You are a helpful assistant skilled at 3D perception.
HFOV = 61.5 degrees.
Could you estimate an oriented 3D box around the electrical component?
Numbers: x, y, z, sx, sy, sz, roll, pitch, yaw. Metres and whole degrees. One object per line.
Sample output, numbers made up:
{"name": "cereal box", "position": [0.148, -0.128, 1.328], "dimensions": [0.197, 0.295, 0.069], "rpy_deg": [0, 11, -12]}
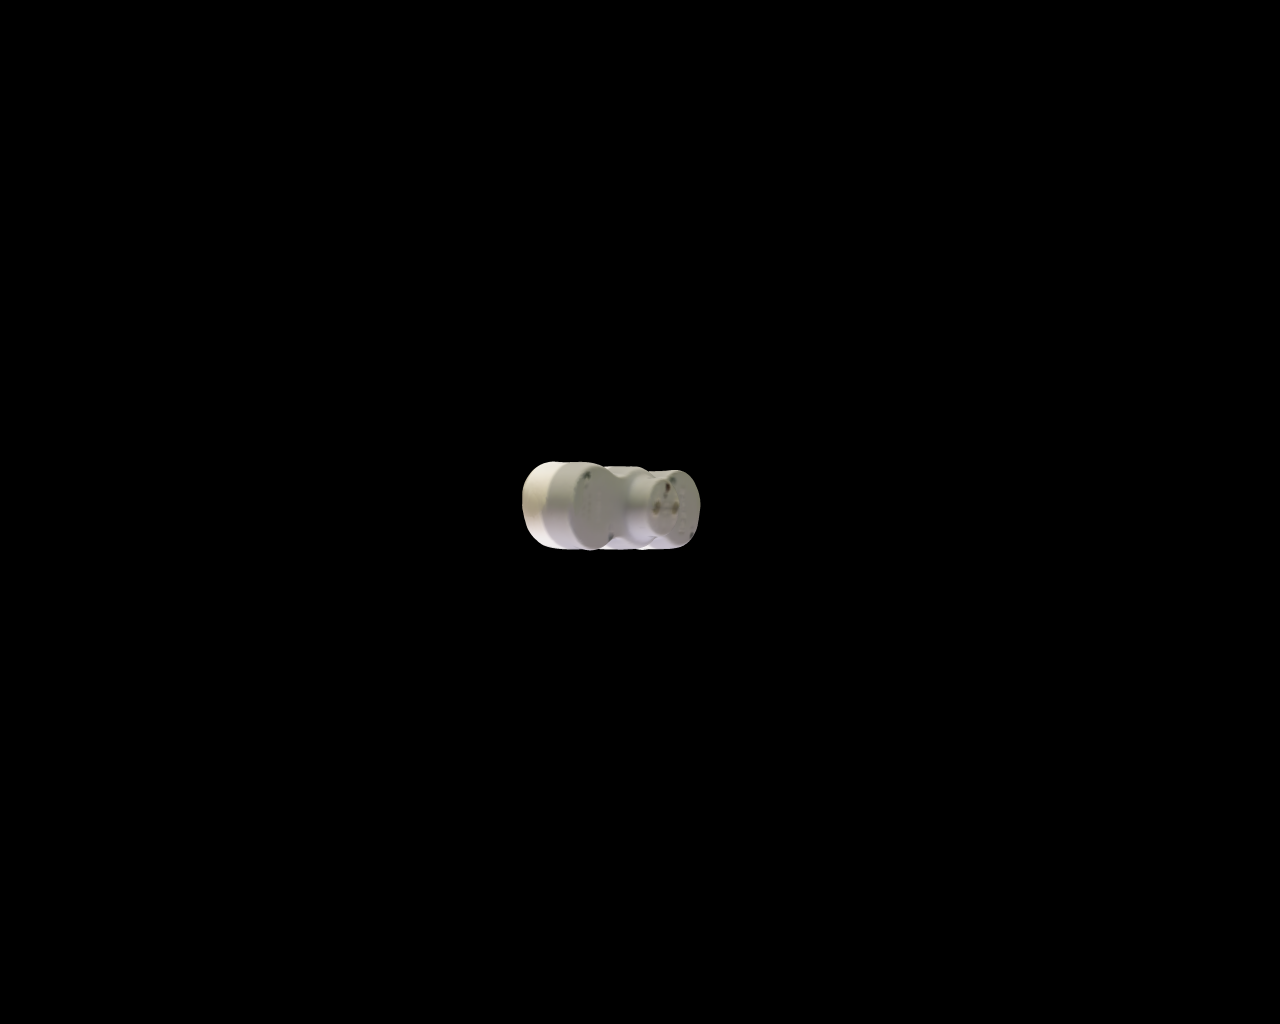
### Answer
{"name": "electrical component", "position": [0.001, -0.003, 0.650], "dimensions": [0.074, 0.052, 0.138], "rpy_deg": [-2, -3, 36]}
